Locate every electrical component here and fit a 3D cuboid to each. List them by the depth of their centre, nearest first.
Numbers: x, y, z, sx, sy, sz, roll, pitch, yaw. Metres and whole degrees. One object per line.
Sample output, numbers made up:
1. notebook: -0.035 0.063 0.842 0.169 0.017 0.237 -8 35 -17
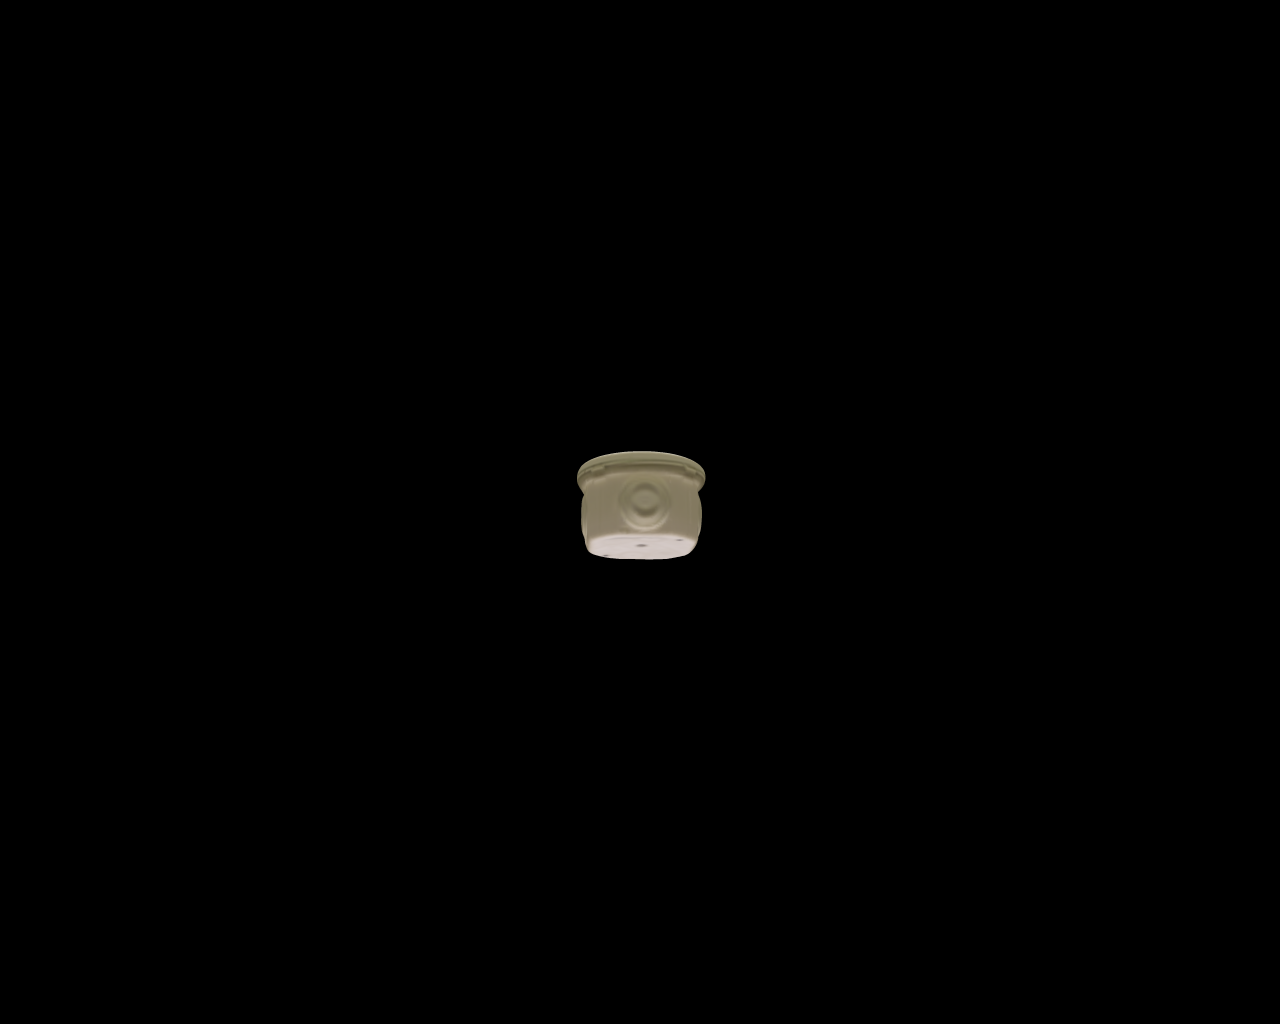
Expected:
1. electrical component: 0.001 -0.003 0.650 0.080 0.051 0.080 0 -15 0
